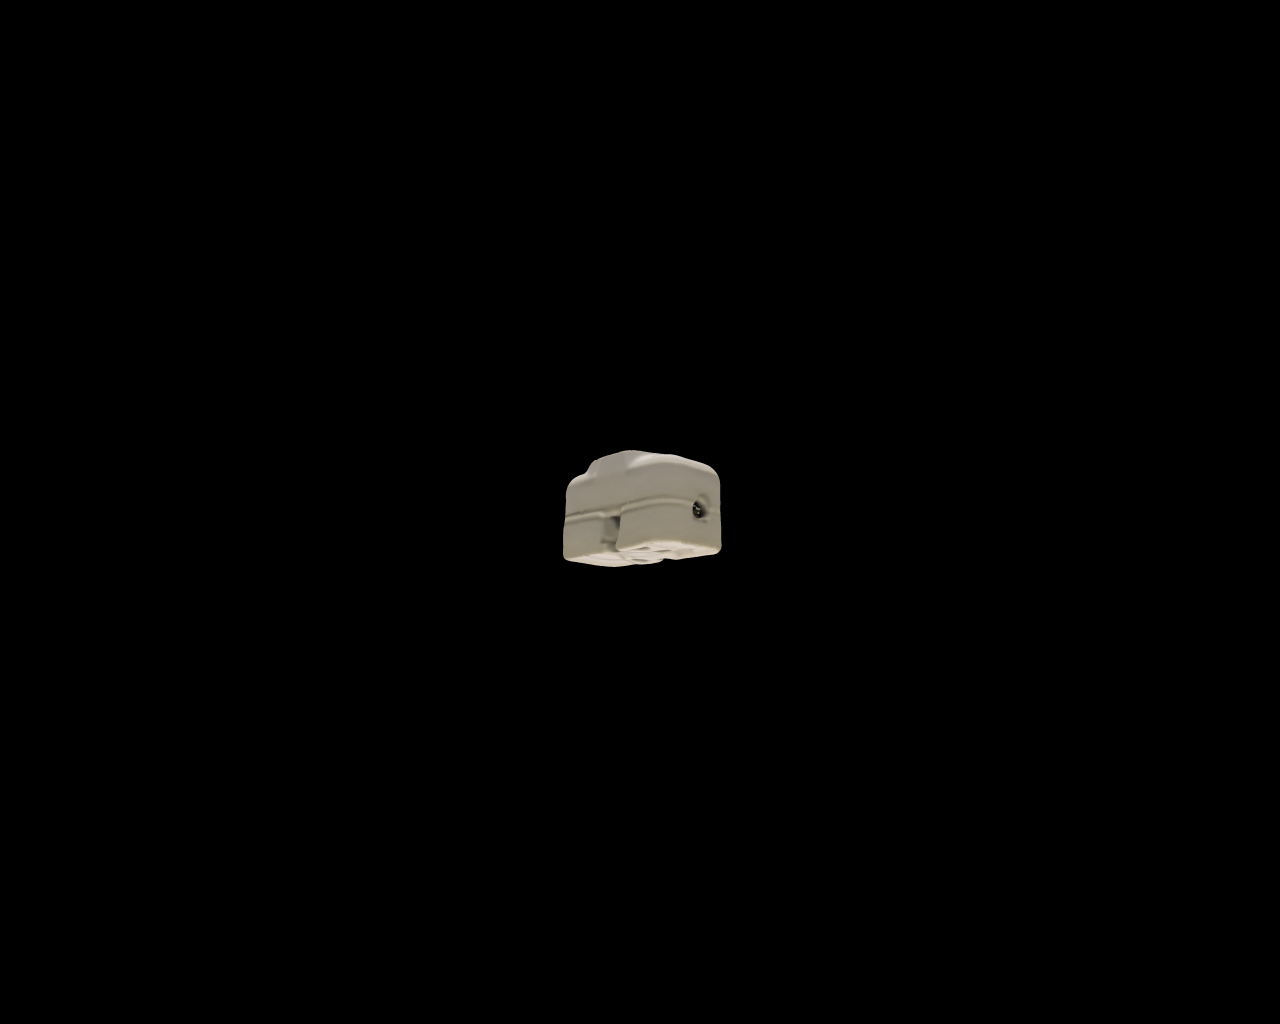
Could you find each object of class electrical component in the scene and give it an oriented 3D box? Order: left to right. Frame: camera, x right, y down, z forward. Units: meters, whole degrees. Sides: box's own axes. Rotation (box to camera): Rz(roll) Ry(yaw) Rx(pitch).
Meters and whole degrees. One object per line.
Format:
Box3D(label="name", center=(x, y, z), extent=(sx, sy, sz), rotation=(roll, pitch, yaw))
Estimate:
Box3D(label="electrical component", center=(0.001, -0.003, 0.650), extent=(0.095, 0.059, 0.054), rotation=(-11, -16, 42))
